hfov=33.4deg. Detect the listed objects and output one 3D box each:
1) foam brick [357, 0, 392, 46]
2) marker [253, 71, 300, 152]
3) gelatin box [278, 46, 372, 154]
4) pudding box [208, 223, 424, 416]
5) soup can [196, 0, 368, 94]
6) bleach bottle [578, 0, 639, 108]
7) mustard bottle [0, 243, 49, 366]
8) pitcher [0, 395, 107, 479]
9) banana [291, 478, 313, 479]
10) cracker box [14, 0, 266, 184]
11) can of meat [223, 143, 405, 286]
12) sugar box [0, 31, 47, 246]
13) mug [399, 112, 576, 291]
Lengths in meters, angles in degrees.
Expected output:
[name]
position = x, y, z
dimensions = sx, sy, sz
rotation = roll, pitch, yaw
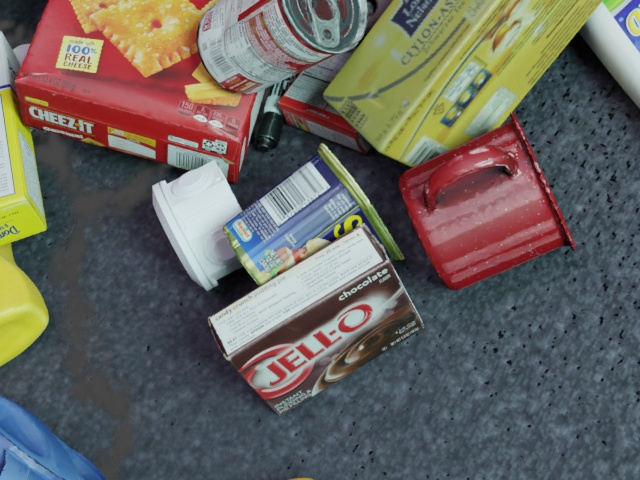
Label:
[foam brick]
position = 0.046, -0.171, 0.731
dimensions = 0.053, 0.051, 0.078
rotation = 41, 89, 4
[marker]
position = -0.027, -0.119, 0.802
dimensions = 0.020, 0.020, 0.121
rotation = 4, 63, 22
[gelatin box]
position = 0.025, -0.113, 0.772
dimensions = 0.073, 0.030, 0.089
rotation = 24, 69, 30
[pudding box]
position = -0.001, 0.051, 0.652
dimensions = 0.113, 0.090, 0.039
rotation = -33, 55, -1
[soup can]
position = -0.027, -0.140, 0.695
dimensions = 0.102, 0.068, 0.068
rotation = -15, 51, 51
[bleach bottle]
position = 0.238, -0.125, 0.682
dimensions = 0.102, 0.068, 0.251
rotation = -30, 58, 5
[mustard bottle]
position = -0.276, 0.011, 0.797
dimensions = 0.096, 0.058, 0.192
rotation = -32, 55, -1
[pitcher]
position = -0.240, 0.208, 0.623
dimensions = 0.145, 0.149, 0.242
rotation = 32, 80, 32
[banana]
position = -0.074, 0.215, 0.621
dimensions = 0.070, 0.037, 0.197
rotation = 27, 74, 12
[cracker box]
position = -0.110, -0.166, 0.792
dimensions = 0.164, 0.072, 0.213
rotation = 16, 66, -2
[can of meat]
position = -0.004, 0.001, 0.676
dimensions = 0.084, 0.102, 0.057
rotation = -37, 56, 0
[sugar box]
position = -0.261, -0.070, 0.785
dimensions = 0.093, 0.048, 0.176
rotation = -18, 52, -1
[mug]
position = 0.097, -0.023, 0.646
dimensions = 0.081, 0.117, 0.093
rotation = -25, 68, 11
